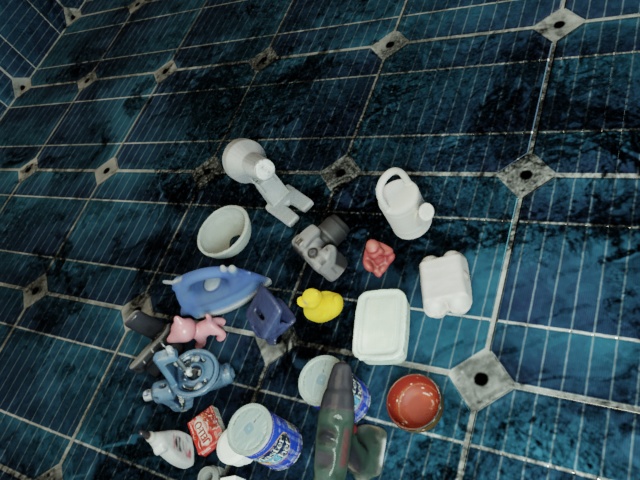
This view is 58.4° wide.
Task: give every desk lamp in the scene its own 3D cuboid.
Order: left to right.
[{"bbox_3d":[-0.146,-0.167,1.552,0.118,0.214,0.202,-48,49,-8],"label":"desk lamp"}]

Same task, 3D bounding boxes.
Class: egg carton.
[{"bbox_3d":[0.271,0.096,1.235,0.107,0.070,0.150,-15,53,20],"label":"egg carton"}]

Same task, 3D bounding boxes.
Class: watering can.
[{"bbox_3d":[0.192,-0.091,1.324,0.172,0.195,0.101,9,64,33],"label":"watering can"}]

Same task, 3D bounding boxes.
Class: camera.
[{"bbox_3d":[0.013,0.005,1.420,0.137,0.101,0.142,-45,49,-5],"label":"camera"}]

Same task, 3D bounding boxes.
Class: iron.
[{"bbox_3d":[-0.270,0.109,1.480,0.257,0.142,0.118,-18,52,17],"label":"iron"}]

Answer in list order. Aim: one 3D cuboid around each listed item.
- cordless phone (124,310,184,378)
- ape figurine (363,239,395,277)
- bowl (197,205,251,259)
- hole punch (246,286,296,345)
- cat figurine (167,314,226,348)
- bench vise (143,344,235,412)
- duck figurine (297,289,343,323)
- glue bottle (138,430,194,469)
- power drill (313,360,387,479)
[{"bbox_3d":[-0.450,0.256,1.450,0.093,0.186,0.148,31,77,40],"label":"cordless phone"},{"bbox_3d":[0.131,0.032,1.342,0.077,0.092,0.076,-18,52,18],"label":"ape figurine"},{"bbox_3d":[-0.254,-0.010,1.597,0.167,0.075,0.167,-15,53,20],"label":"bowl"},{"bbox_3d":[-0.129,0.183,1.384,0.101,0.091,0.108,-43,49,-3],"label":"hole punch"},{"bbox_3d":[-0.318,0.223,1.444,0.127,0.118,0.067,-26,50,11],"label":"cat figurine"},{"bbox_3d":[-0.328,0.322,1.313,0.207,0.220,0.121,-40,48,0],"label":"bench vise"},{"bbox_3d":[-0.004,0.144,1.344,0.104,0.086,0.077,-13,53,21],"label":"duck figurine"},{"bbox_3d":[-0.342,0.449,1.264,0.037,0.174,0.078,-29,49,9],"label":"glue bottle"},{"bbox_3d":[0.053,0.368,1.076,0.075,0.209,0.230,-3,58,28],"label":"power drill"}]
